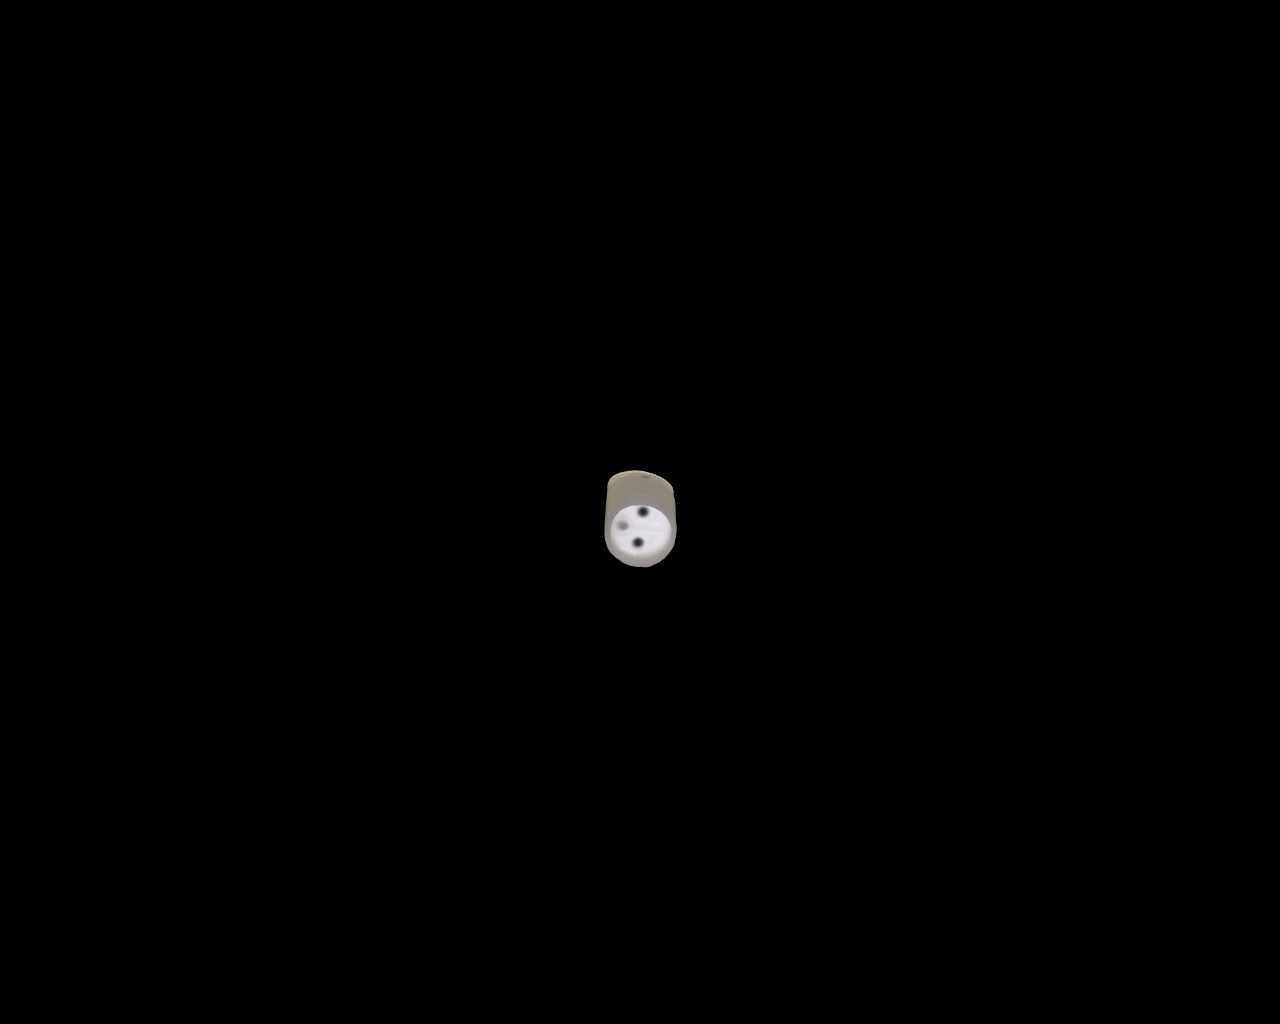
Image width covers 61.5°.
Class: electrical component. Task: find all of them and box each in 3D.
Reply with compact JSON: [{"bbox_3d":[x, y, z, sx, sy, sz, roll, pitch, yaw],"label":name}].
[{"bbox_3d":[0.001,-0.003,0.650,0.043,0.043,0.081,0,24,0],"label":"electrical component"}]
